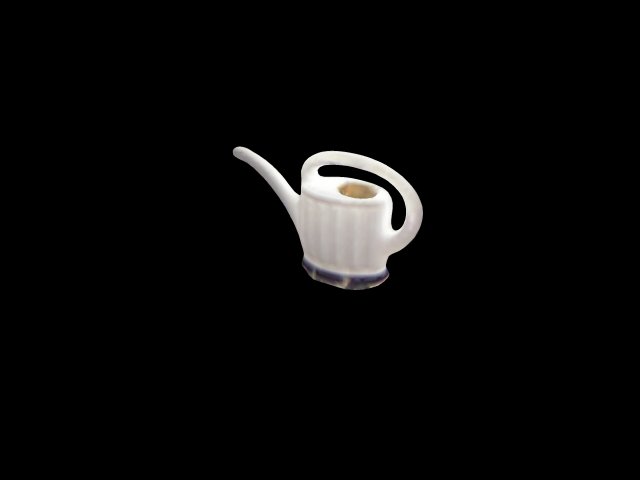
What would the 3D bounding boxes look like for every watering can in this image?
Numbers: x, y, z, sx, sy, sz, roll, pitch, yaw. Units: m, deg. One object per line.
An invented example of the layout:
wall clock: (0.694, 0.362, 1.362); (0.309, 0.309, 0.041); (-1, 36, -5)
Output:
watering can: (0.003, -0.043, 0.850); (0.349, 0.220, 0.105); (14, 27, 29)
